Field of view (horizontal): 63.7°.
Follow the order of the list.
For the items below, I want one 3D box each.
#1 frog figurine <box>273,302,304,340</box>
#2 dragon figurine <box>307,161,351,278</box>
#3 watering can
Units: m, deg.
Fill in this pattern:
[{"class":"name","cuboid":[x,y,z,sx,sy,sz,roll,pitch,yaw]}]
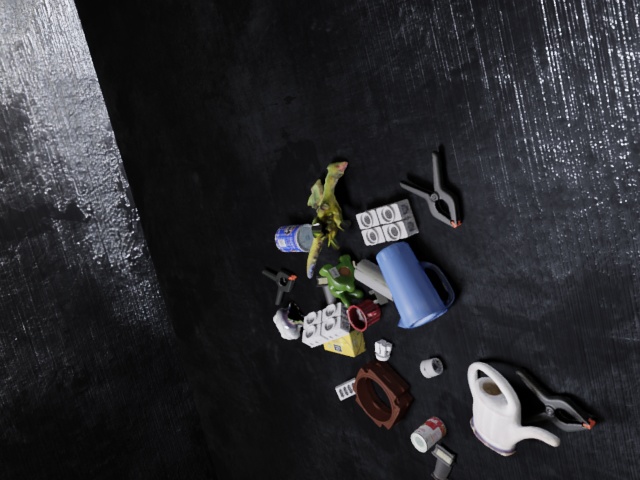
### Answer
[{"class":"frog figurine","cuboid":[-0.139,0.360,2.150,0.138,0.125,0.156,39,125,6]},{"class":"dragon figurine","cuboid":[0.005,-0.089,1.766,0.248,0.122,0.402,-104,32,-49]},{"class":"watering can","cuboid":[0.499,0.483,1.380,0.353,0.104,0.220,-128,31,-60]}]
